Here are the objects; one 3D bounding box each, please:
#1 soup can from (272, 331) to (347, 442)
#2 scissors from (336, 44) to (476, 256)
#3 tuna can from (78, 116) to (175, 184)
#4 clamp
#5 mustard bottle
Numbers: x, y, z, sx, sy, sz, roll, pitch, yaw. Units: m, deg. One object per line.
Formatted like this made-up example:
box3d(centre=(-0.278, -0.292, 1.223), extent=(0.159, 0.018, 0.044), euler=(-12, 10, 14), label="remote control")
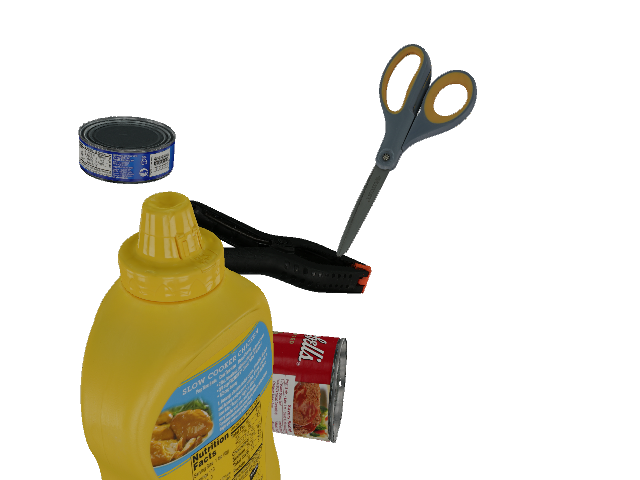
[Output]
box3d(centre=(-0.037, 0.093, 0.698), extent=(0.102, 0.068, 0.068), euler=(5, 1, 7), label="soup can")
box3d(centre=(0.079, -0.076, 0.937), extent=(0.096, 0.202, 0.016), euler=(8, -11, 16), label="scissors")
box3d(centre=(-0.174, -0.081, 0.957), extent=(0.086, 0.034, 0.086), euler=(5, 25, -3), label="tuna can")
box3d(centre=(-0.049, 0.019, 1.098), extent=(0.210, 0.036, 0.164), euler=(17, 19, -7), label="clamp")
box3d(centre=(-0.057, 0.068, 0.449), extent=(0.058, 0.192, 0.096), euler=(19, 36, 30), label="mustard bottle")
